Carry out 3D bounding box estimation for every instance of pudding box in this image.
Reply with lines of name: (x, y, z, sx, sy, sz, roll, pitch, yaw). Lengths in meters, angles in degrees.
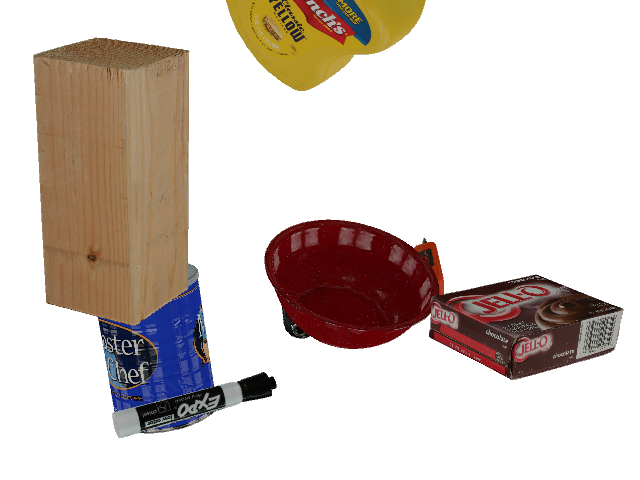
pudding box: (0.150, 0.061, 0.788, 0.113, 0.039, 0.090, -7, 20, -34)

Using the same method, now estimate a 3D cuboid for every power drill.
power drill: (0.047, 0.053, 1.238, 0.187, 0.057, 0.184, -1, 28, 2)

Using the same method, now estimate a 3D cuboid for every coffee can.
coffee can: (-0.160, 0.102, 1.039, 0.103, 0.140, 0.103, -6, 14, 1)

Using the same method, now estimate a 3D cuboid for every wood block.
wood block: (-0.165, -0.050, 0.858, 0.091, 0.206, 0.090, 12, 23, 21)

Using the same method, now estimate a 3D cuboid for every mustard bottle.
mustard bottle: (0.012, -0.155, 0.643, 0.058, 0.096, 0.192, -38, 11, -26)

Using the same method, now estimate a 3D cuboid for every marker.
marker: (-0.089, 0.117, 0.769, 0.121, 0.020, 0.020, -13, 5, -21)

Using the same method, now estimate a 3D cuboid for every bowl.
bowl: (0.024, 0.049, 0.974, 0.162, 0.055, 0.162, 9, 34, -7)
